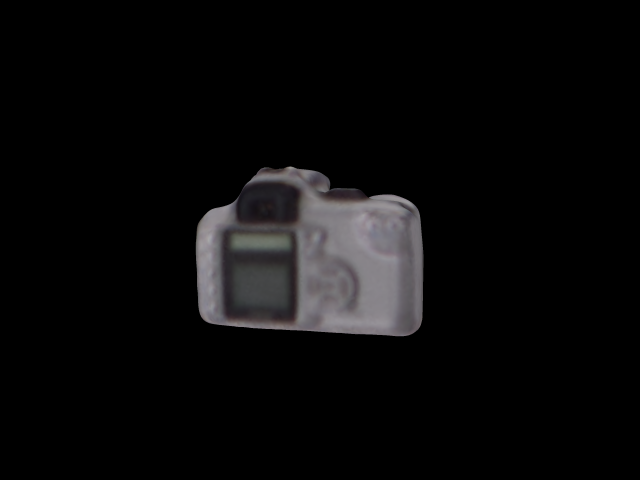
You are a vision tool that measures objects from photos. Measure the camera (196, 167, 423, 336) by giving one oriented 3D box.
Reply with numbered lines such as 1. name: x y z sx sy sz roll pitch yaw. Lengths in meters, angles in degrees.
1. camera: 0.004 0.001 0.400 0.143 0.101 0.137 1 5 16
